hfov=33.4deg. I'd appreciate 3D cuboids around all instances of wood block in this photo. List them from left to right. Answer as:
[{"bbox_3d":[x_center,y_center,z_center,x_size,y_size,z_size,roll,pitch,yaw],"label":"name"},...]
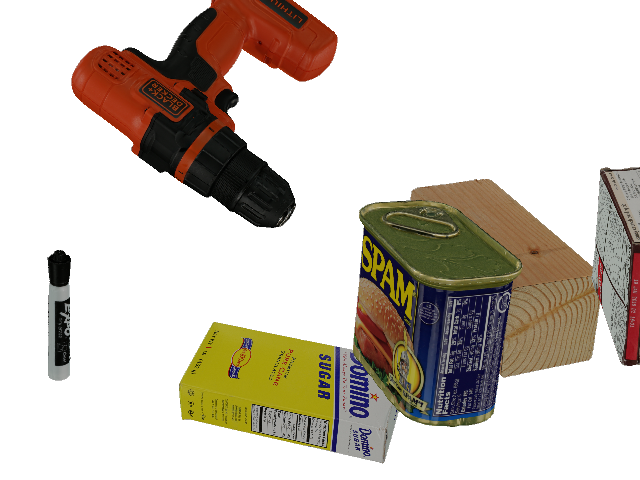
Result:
[{"bbox_3d":[0.162,0.027,0.989,0.090,0.090,0.206,-8,29,-17],"label":"wood block"}]

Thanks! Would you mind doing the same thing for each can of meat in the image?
[{"bbox_3d":[0.055,0.036,0.551,0.057,0.084,0.102,-4,24,-19],"label":"can of meat"}]

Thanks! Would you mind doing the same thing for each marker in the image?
[{"bbox_3d":[-0.220,0.063,0.900,0.020,0.121,0.020,6,27,-3],"label":"marker"}]

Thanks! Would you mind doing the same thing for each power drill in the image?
[{"bbox_3d":[-0.063,-0.112,0.797,0.187,0.184,0.057,-51,-2,-41],"label":"power drill"}]

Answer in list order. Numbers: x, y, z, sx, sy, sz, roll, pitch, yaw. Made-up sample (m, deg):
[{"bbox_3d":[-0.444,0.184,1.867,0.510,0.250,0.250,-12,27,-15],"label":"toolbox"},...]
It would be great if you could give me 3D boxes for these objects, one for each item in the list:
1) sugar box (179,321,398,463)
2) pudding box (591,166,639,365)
[{"bbox_3d":[-0.021,0.125,0.900,0.176,0.048,0.093,8,34,11],"label":"sugar box"},{"bbox_3d":[0.206,0.014,0.692,0.039,0.090,0.113,-2,28,3],"label":"pudding box"}]
